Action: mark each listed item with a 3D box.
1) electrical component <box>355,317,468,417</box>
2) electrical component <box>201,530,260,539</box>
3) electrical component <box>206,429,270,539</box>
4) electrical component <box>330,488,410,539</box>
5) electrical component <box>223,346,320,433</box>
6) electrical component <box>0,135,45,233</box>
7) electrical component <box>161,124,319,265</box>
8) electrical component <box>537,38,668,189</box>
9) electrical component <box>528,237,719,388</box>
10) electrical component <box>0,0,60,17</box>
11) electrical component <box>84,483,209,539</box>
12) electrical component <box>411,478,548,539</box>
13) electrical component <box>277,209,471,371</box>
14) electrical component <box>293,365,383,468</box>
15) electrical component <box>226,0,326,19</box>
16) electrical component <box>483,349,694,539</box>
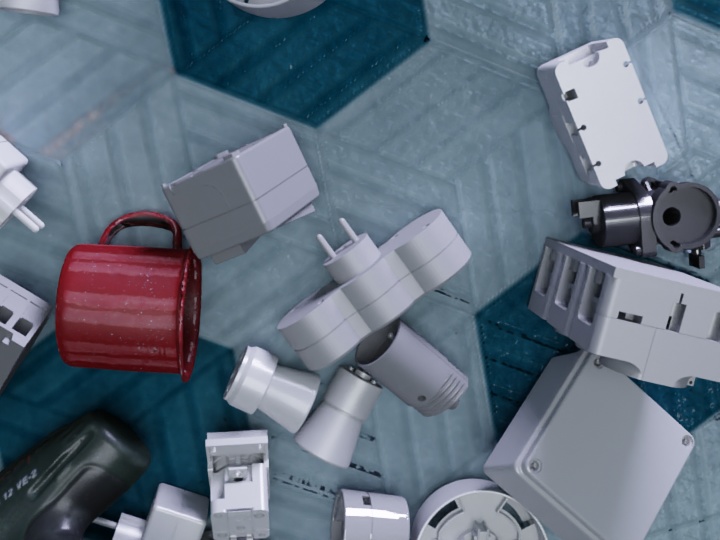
[{"bbox_3d":[0.040,0.072,0.753,0.081,0.043,0.043,41,93,-24],"label":"electrical component"},{"bbox_3d":[-0.088,0.228,0.755,0.058,0.078,0.057,-3,116,-44],"label":"electrical component"},{"bbox_3d":[-0.082,0.149,0.738,0.042,0.063,0.081,-4,140,-6],"label":"electrical component"},{"bbox_3d":[0.007,0.185,0.765,0.047,0.055,0.055,6,99,-11],"label":"electrical component"},{"bbox_3d":[-0.061,0.082,0.746,0.055,0.045,0.045,25,96,-9],"label":"electrical component"},{"bbox_3d":[-0.236,-0.052,0.695,0.077,0.065,0.047,43,93,-10],"label":"electrical component"},{"bbox_3d":[-0.071,-0.050,0.702,0.062,0.096,0.061,-20,102,27],"label":"electrical component"},{"bbox_3d":[0.163,-0.106,0.732,0.050,0.055,0.089,-25,101,-1],"label":"electrical component"},{"bbox_3d":[0.176,0.027,0.707,0.089,0.150,0.061,13,97,-8],"label":"electrical component"},{"bbox_3d":[-0.194,-0.202,0.687,0.079,0.043,0.077,5,98,-7],"label":"electrical component"},{"bbox_3d":[-0.156,0.193,0.753,0.076,0.047,0.083,20,97,-8],"label":"electrical component"},{"bbox_3d":[0.084,0.202,0.770,0.099,0.064,0.099,-1,99,-5],"label":"electrical component"},{"bbox_3d":[0.000,0.000,0.734,0.138,0.052,0.073,-36,101,1],"label":"electrical component"},{"bbox_3d":[-0.013,0.100,0.756,0.044,0.044,0.065,28,91,-9],"label":"electrical component"},{"bbox_3d":[-0.059,-0.215,0.700,0.099,0.064,0.099,2,101,9],"label":"electrical component"},{"bbox_3d":[0.161,0.129,0.751,0.109,0.056,0.108,41,66,-10],"label":"electrical component"}]
